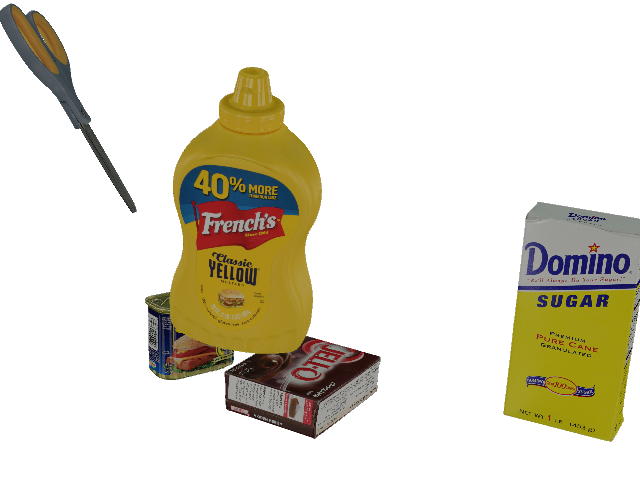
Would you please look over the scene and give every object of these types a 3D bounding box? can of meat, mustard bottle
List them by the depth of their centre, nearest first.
[{"bbox_3d":[-0.048,-0.020,0.699,0.096,0.192,0.058,11,29,11],"label":"mustard bottle"},{"bbox_3d":[-0.144,0.103,1.196,0.101,0.084,0.058,-9,19,-36],"label":"can of meat"}]

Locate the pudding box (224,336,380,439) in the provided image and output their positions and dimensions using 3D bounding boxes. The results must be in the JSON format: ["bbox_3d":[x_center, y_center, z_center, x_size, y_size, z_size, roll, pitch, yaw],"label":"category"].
[{"bbox_3d":[-0.014,0.118,0.894,0.090,0.039,0.113,12,21,27],"label":"pudding box"}]

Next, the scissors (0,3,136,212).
[{"bbox_3d":[-0.215,-0.123,0.940,0.016,0.201,0.096,-27,26,10],"label":"scissors"}]

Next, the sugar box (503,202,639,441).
[{"bbox_3d":[0.202,0.064,0.848,0.093,0.176,0.048,11,23,24],"label":"sugar box"}]
